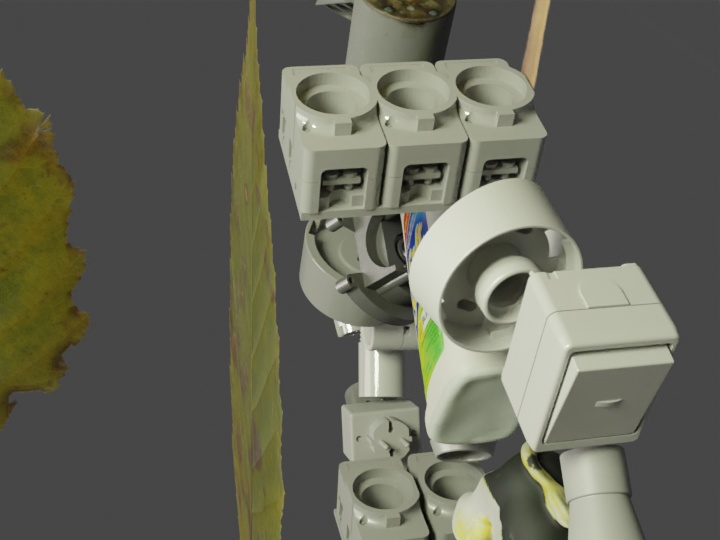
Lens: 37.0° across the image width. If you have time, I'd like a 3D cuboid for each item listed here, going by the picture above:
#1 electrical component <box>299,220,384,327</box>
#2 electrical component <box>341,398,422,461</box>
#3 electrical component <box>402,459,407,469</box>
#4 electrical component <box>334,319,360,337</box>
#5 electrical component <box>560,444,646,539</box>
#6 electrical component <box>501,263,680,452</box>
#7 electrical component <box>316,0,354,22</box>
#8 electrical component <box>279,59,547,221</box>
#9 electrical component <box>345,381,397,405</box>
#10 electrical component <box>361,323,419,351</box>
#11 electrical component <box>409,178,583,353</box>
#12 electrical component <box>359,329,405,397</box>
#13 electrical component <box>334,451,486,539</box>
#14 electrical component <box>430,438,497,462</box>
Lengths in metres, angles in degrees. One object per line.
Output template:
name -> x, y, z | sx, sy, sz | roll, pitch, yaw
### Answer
electrical component -> 0.000, 0.000, 0.915 | 0.060, 0.108, 0.108 | 109, 154, -43
electrical component -> 0.024, 0.149, 0.967 | 0.077, 0.066, 0.047 | -156, 63, -76
electrical component -> 0.029, 0.205, 1.008 | 0.055, 0.048, 0.066 | -101, 13, -60
electrical component -> -0.012, 0.046, 1.155 | 0.040, 0.040, 0.046 | 129, 130, -71
electrical component -> 0.127, 0.125, 0.567 | 0.044, 0.044, 0.065 | 113, 155, -63
electrical component -> 0.115, 0.052, 0.548 | 0.061, 0.062, 0.096 | -108, 19, -46
electrical component -> 0.007, -0.243, 0.910 | 0.063, 0.079, 0.121 | -63, 18, 5
electrical component -> 0.030, -0.088, 0.676 | 0.089, 0.150, 0.061 | -107, 17, -45
electrical component -> 0.015, 0.140, 1.052 | 0.079, 0.043, 0.077 | 102, 160, -48
electrical component -> 0.028, 0.045, 0.958 | 0.055, 0.047, 0.055 | 176, 90, -77
electrical component -> 0.078, -0.003, 0.623 | 0.064, 0.099, 0.099 | -119, 27, -48
electrical component -> 0.020, 0.077, 1.000 | 0.043, 0.043, 0.081 | 148, 122, -76
electrical component -> 0.053, 0.207, 0.767 | 0.186, 0.105, 0.060 | -115, 24, -57
electrical component -> 0.074, 0.108, 0.781 | 0.066, 0.048, 0.055 | 116, 156, -65
